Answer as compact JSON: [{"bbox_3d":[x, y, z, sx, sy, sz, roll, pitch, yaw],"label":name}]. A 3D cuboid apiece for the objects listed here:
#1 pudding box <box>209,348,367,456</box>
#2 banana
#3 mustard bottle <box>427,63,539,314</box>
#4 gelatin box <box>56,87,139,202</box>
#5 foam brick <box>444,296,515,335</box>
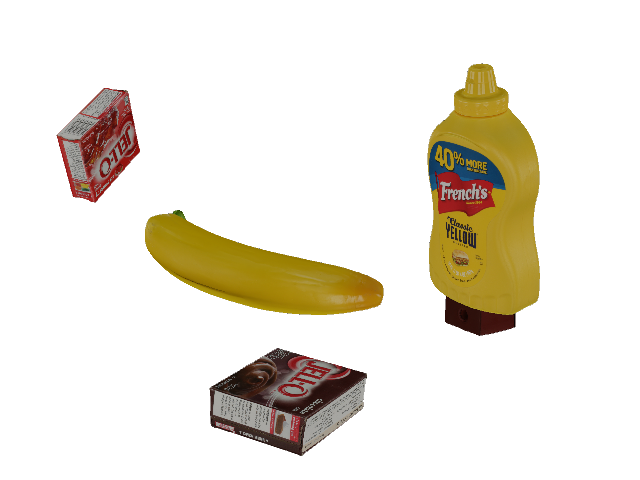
[{"bbox_3d":[-0.025,0.131,0.883,0.090,0.039,0.113,12,19,26],"label":"pudding box"},{"bbox_3d":[-0.053,0.012,0.696,0.198,0.037,0.069,21,37,36],"label":"banana"},{"bbox_3d":[0.126,-0.043,0.833,0.058,0.192,0.096,-21,29,-33],"label":"mustard bottle"},{"bbox_3d":[-0.210,-0.092,1.021,0.030,0.073,0.089,13,43,19],"label":"gelatin box"},{"bbox_3d":[0.160,0.049,1.062,0.051,0.078,0.053,-12,20,-36],"label":"foam brick"}]
